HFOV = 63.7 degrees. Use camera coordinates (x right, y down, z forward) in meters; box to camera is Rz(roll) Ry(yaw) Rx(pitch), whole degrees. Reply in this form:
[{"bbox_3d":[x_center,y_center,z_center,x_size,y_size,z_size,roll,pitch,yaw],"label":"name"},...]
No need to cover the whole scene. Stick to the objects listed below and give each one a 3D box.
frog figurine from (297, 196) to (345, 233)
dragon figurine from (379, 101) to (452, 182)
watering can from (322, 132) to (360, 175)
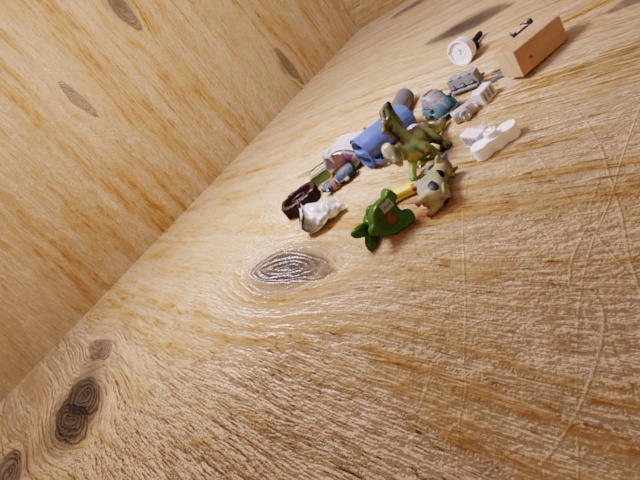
[{"bbox_3d":[0.005,-0.089,1.776,0.159,0.121,0.139,-5,13,-7],"label":"frog figurine"},{"bbox_3d":[0.282,-0.336,1.589,0.120,0.240,0.420,-28,27,41],"label":"dragon figurine"},{"bbox_3d":[0.146,-0.365,2.021,0.345,0.102,0.230,-14,34,32],"label":"watering can"}]
